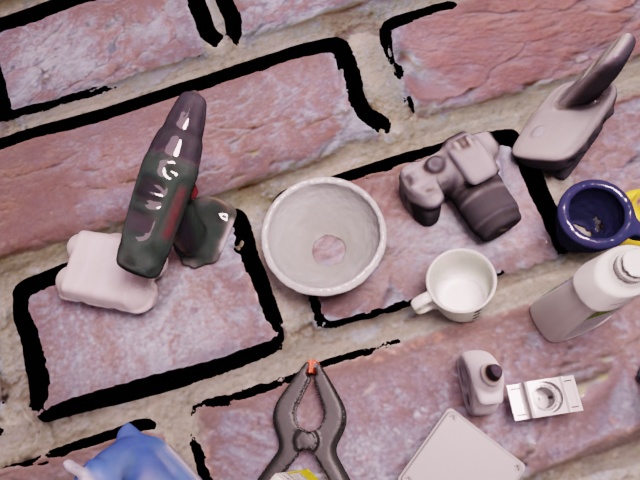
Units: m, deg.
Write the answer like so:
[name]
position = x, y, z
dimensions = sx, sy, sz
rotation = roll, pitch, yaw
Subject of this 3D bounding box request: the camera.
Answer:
[camera]
position = 0.196, -0.064, 0.770
dimensions = 0.143, 0.101, 0.136
rotation = -28, 71, -3

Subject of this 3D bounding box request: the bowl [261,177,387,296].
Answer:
[bowl]
position = 0.007, 0.003, 0.784
dimensions = 0.167, 0.075, 0.167
rotation = -2, 72, 6

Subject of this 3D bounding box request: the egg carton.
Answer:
[egg carton]
position = -0.292, 0.044, 0.808
dimensions = 0.150, 0.069, 0.107
rotation = 8, 73, 9

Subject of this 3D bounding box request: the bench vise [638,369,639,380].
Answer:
[bench vise]
position = 0.459, 0.112, 0.619
dimensions = 0.121, 0.220, 0.207
rotation = 23, 76, 13

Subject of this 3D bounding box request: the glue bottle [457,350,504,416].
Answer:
[glue bottle]
position = 0.189, 0.160, 0.659
dimensions = 0.037, 0.173, 0.078
rotation = -8, 71, 4

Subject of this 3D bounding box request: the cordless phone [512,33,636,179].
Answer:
[cordless phone]
position = 0.333, -0.175, 0.746
dimensions = 0.094, 0.185, 0.148
rotation = 31, 78, 15

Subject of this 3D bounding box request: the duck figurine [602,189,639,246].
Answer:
[duck figurine]
position = 0.429, -0.040, 0.743
dimensions = 0.104, 0.086, 0.077
rotation = -26, 71, -2

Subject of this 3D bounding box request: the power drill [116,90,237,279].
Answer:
[power drill]
position = -0.179, -0.050, 0.752
dimensions = 0.075, 0.208, 0.230
rotation = 16, 74, 12

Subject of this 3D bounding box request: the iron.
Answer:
[iron]
position = -0.189, 0.335, 0.663
dimensions = 0.258, 0.141, 0.119
rotation = 38, 80, 16

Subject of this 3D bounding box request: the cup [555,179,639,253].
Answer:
[cup]
position = 0.356, -0.016, 0.739
dimensions = 0.117, 0.095, 0.092
rotation = 20, 75, 13
